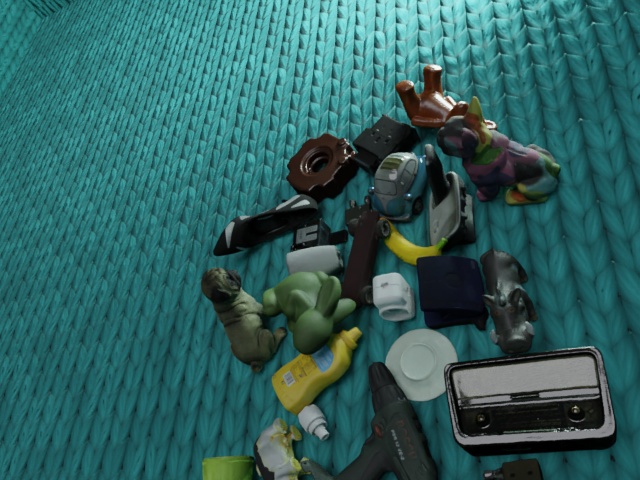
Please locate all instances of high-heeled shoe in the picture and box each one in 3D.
[{"bbox_3d":[-0.119,-0.022,1.221,0.249,0.086,0.145,-40,34,-16],"label":"high-heeled shoe"}]

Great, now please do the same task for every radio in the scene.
[{"bbox_3d":[0.309,0.244,0.800,0.230,0.073,0.131,-14,54,24],"label":"radio"}]

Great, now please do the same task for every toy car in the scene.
[{"bbox_3d":[0.165,-0.125,1.114,0.109,0.102,0.161,17,73,37],"label":"toy car"},{"bbox_3d":[0.086,0.041,1.074,0.089,0.053,0.202,0,71,46],"label":"toy car"}]

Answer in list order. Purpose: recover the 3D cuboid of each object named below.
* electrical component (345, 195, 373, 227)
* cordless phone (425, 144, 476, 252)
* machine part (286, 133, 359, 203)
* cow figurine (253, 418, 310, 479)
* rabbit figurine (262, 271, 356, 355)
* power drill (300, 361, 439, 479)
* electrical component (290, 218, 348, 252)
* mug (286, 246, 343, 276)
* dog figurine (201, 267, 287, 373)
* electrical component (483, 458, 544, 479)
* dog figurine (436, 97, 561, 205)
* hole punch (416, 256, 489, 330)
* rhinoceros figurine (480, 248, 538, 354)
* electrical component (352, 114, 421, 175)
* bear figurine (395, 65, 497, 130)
[{"bbox_3d":[0.087,-0.053,1.168,0.063,0.021,0.094,-14,52,22],"label":"electrical component"},{"bbox_3d":[0.226,-0.077,0.991,0.089,0.184,0.146,-8,57,22],"label":"cordless phone"},{"bbox_3d":[0.002,-0.174,1.278,0.179,0.056,0.179,-17,53,24],"label":"machine part"},{"bbox_3d":[-0.065,0.406,0.930,0.098,0.068,0.167,-39,44,11],"label":"cow figurine"},{"bbox_3d":[-0.011,0.143,1.015,0.159,0.121,0.170,-32,32,7],"label":"rabbit figurine"},{"bbox_3d":[0.075,0.342,0.886,0.207,0.085,0.232,-33,51,0],"label":"power drill"},{"bbox_3d":[-0.002,-0.004,1.175,0.119,0.047,0.075,-10,57,28],"label":"electrical component"},{"bbox_3d":[-0.005,0.061,1.116,0.107,0.080,0.109,-21,68,11],"label":"mug"},{"bbox_3d":[-0.169,0.160,1.075,0.121,0.190,0.172,-31,51,11],"label":"dog figurine"},{"bbox_3d":[0.290,0.357,0.762,0.102,0.045,0.078,-21,23,16],"label":"electrical component"},{"bbox_3d":[0.318,-0.158,0.965,0.192,0.219,0.108,8,69,36],"label":"dog figurine"},{"bbox_3d":[0.229,0.086,0.948,0.116,0.092,0.142,-13,51,20],"label":"hole punch"},{"bbox_3d":[0.308,0.099,0.874,0.073,0.112,0.190,-14,46,21],"label":"rhinoceros figurine"},{"bbox_3d":[0.142,-0.211,1.215,0.134,0.058,0.115,-48,46,-5],"label":"electrical component"},{"bbox_3d":[0.268,-0.274,1.133,0.120,0.131,0.196,-33,40,-14],"label":"bear figurine"}]
